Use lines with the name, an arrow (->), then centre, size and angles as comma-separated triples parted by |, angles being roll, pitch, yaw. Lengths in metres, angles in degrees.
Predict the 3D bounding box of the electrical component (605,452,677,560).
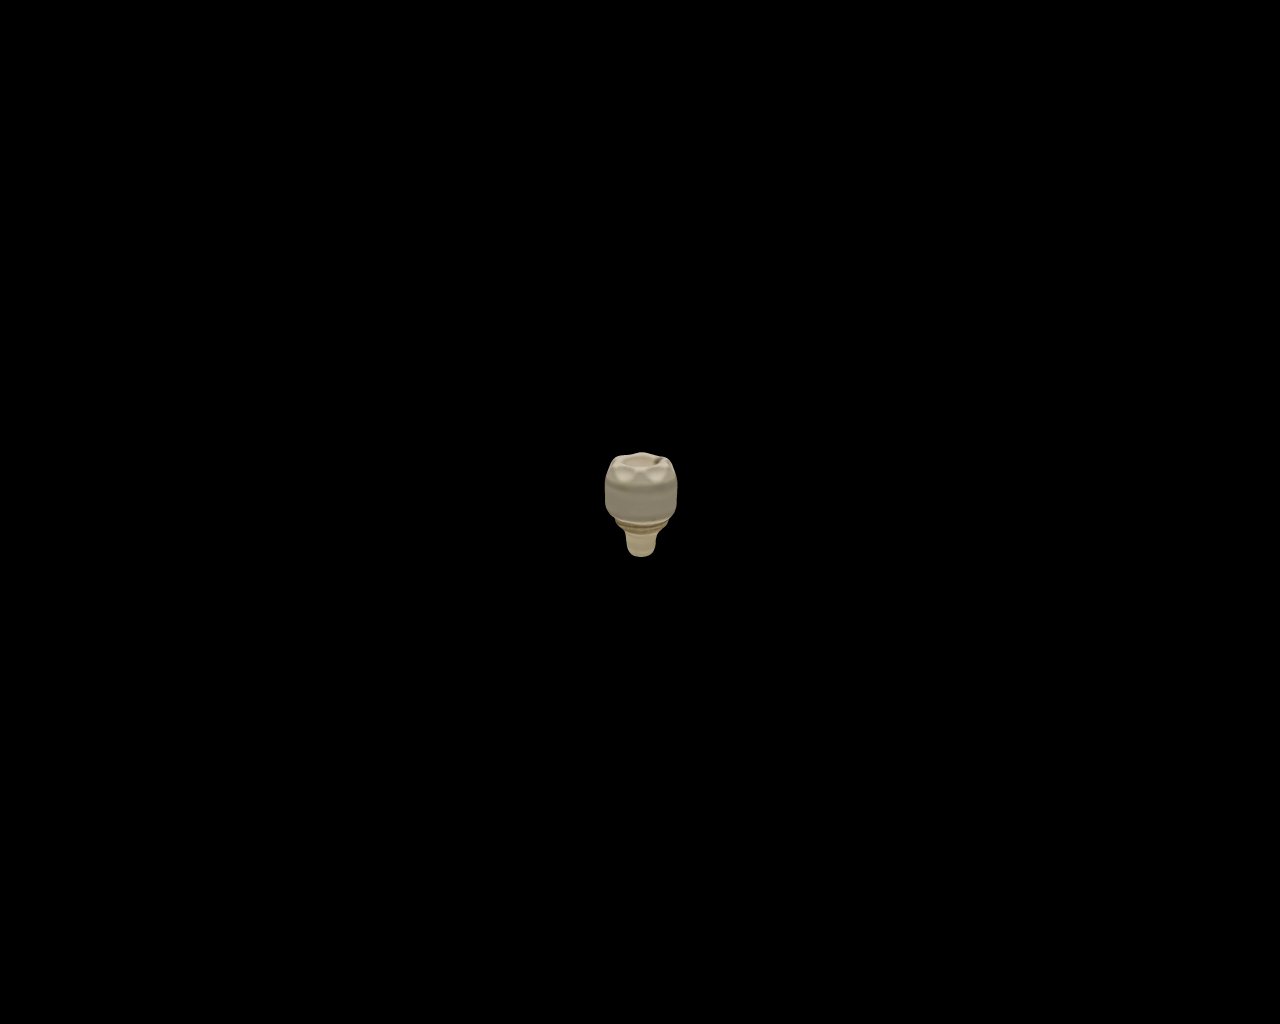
electrical component -> 0.001, -0.003, 0.650 | 0.043, 0.062, 0.043 | 0, 19, 0
